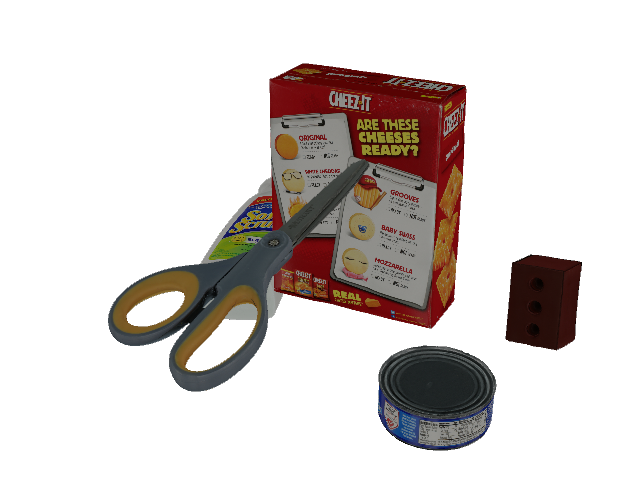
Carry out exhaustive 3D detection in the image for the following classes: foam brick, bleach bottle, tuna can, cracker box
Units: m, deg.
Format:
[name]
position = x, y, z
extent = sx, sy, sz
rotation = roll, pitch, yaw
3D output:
[foam brick]
position = 0.209, 0.057, 0.998
extent = 0.053, 0.078, 0.051
rotation = 9, 15, 31
[bleach bottle]
position = -0.069, -0.008, 1.242
extent = 0.103, 0.068, 0.250
rotation = 4, 34, 12
[tuna can]
position = 0.085, 0.115, 0.786
extent = 0.086, 0.034, 0.086
rotation = 0, 30, 0
[cracker box]
position = 0.042, -0.042, 0.966
extent = 0.164, 0.214, 0.072
rotation = 12, 28, 24

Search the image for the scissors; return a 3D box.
[scissors]
position = -0.047, 0.007, 0.606
extent = 0.096, 0.016, 0.201
rotation = 9, 41, 18
